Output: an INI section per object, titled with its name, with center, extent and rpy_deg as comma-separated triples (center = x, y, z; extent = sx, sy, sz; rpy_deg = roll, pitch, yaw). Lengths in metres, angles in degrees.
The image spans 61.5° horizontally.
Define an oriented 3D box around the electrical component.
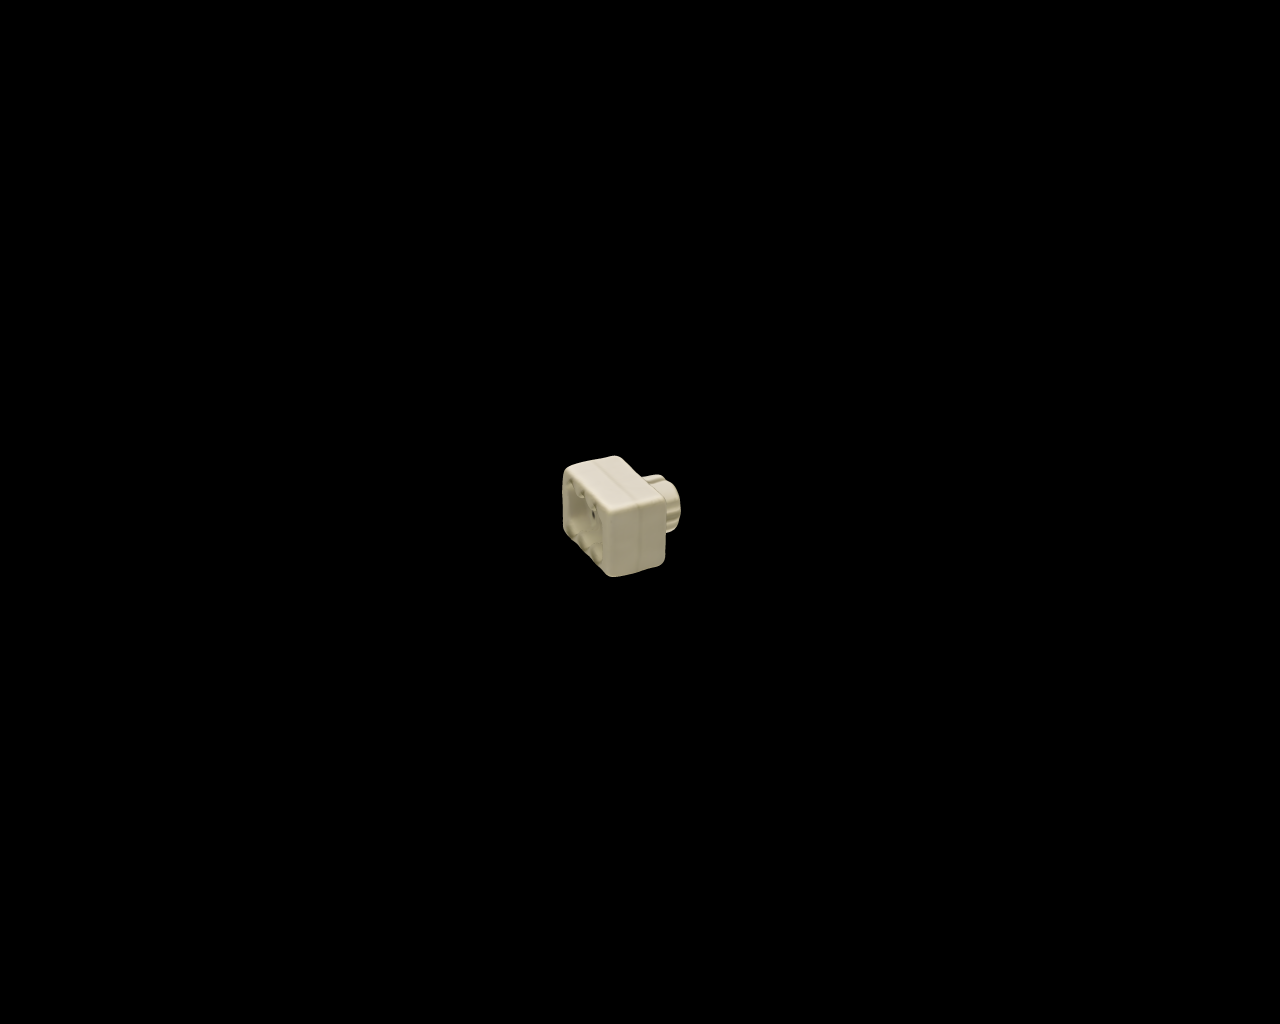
[electrical component]
center = 0.001, -0.003, 0.650
extent = 0.077, 0.047, 0.066
rpy_deg = -14, 32, -24
